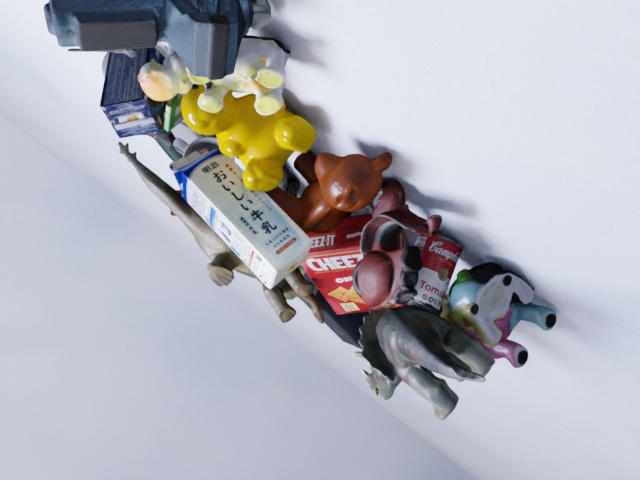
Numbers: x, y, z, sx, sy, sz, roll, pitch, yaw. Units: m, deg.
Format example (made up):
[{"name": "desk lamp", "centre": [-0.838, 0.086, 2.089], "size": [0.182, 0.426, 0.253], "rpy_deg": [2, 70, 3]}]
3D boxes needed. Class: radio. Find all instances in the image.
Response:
[{"name": "radio", "centre": [0.056, 0.134, 1.199], "size": [0.073, 0.131, 0.229], "rpy_deg": [10, 149, 52]}]

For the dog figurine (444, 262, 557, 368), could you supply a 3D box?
[{"name": "dog figurine", "centre": [0.232, 0.111, 0.837], "size": [0.191, 0.108, 0.219], "rpy_deg": [41, 165, -18]}]

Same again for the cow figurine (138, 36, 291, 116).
[{"name": "cow figurine", "centre": [-0.120, -0.202, 0.623], "size": [0.167, 0.098, 0.068], "rpy_deg": [3, 145, 0]}]

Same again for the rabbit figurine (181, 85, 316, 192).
[{"name": "rabbit figurine", "centre": [-0.111, -0.168, 0.722], "size": [0.173, 0.122, 0.162], "rpy_deg": [11, -135, -48]}]

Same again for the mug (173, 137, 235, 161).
[{"name": "mug", "centre": [-0.199, -0.129, 0.911], "size": [0.109, 0.081, 0.107], "rpy_deg": [27, 173, -7]}]

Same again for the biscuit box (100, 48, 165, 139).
[{"name": "biscuit box", "centre": [-0.250, -0.232, 0.740], "size": [0.063, 0.203, 0.059], "rpy_deg": [-10, 144, 3]}]

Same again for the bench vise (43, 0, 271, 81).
[{"name": "bench vise", "centre": [-0.173, -0.270, 0.563], "size": [0.128, 0.224, 0.241], "rpy_deg": [92, 156, -56]}]

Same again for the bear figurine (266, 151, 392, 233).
[{"name": "bear figurine", "centre": [0.007, -0.079, 0.752], "size": [0.132, 0.120, 0.196], "rpy_deg": [40, 162, 1]}]

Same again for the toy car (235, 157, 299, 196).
[{"name": "toy car", "centre": [-0.100, -0.128, 0.938], "size": [0.074, 0.056, 0.201], "rpy_deg": [25, 159, 35]}]

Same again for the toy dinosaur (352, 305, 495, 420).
[{"name": "toy dinosaur", "centre": [0.138, 0.157, 0.792], "size": [0.192, 0.131, 0.404], "rpy_deg": [36, 163, 16]}]

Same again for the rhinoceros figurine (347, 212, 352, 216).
[{"name": "rhinoceros figurine", "centre": [-0.002, -0.003, 0.987], "size": [0.073, 0.112, 0.190], "rpy_deg": [31, 155, 10]}]

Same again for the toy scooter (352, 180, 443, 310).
[{"name": "toy scooter", "centre": [0.107, 0.011, 0.722], "size": [0.075, 0.183, 0.135], "rpy_deg": [4, -176, -34]}]

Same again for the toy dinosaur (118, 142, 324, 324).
[{"name": "toy dinosaur", "centre": [-0.153, 0.001, 0.925], "size": [0.470, 0.105, 0.199], "rpy_deg": [43, -176, -26]}]

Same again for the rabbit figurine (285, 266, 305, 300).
[{"name": "rabbit figurine", "centre": [-0.010, 0.098, 1.274], "size": [0.170, 0.121, 0.159], "rpy_deg": [44, 146, 27]}]

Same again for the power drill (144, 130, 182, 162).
[{"name": "power drill", "centre": [-0.308, -0.201, 1.124], "size": [0.232, 0.086, 0.207], "rpy_deg": [20, 160, 46]}]

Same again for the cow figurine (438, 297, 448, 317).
[{"name": "cow figurine", "centre": [0.193, 0.154, 1.032], "size": [0.085, 0.127, 0.195], "rpy_deg": [-1, 164, -29]}]

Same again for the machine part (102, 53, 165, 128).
[{"name": "machine part", "centre": [-0.299, -0.252, 0.883], "size": [0.243, 0.079, 0.079], "rpy_deg": [50, 175, 38]}]

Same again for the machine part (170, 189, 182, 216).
[{"name": "machine part", "centre": [-0.237, -0.082, 1.182], "size": [0.179, 0.056, 0.179], "rpy_deg": [-1, -177, 0]}]
